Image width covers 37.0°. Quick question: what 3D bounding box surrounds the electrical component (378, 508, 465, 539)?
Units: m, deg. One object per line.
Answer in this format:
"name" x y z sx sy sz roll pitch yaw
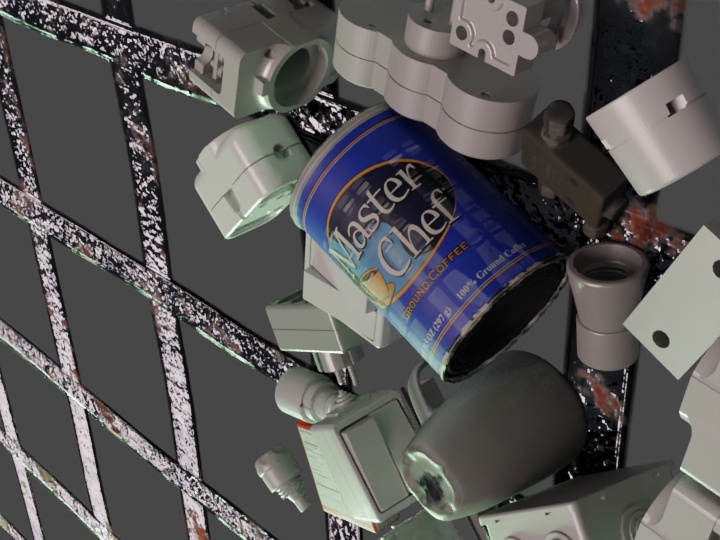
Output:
"electrical component" 0.037 0.232 0.843 0.061 0.062 0.096 55 144 10

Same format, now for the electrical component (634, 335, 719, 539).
"electrical component" 0.196 0.086 0.509 0.060 0.105 0.186 35 137 33

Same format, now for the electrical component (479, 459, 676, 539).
"electrical component" 0.135 0.153 0.638 0.100 0.100 0.048 -29 76 55

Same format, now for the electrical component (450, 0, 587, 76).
"electrical component" 0.083 -0.132 0.552 0.066 0.055 0.048 36 137 32

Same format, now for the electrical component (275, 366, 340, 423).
"electrical component" -0.034 0.104 0.867 0.078 0.040 0.040 15 123 47

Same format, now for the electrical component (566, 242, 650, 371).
"electrical component" 0.138 0.023 0.598 0.044 0.044 0.065 25 135 41

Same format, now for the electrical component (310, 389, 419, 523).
"electrical component" 0.010 0.132 0.801 0.096 0.062 0.061 63 158 -1

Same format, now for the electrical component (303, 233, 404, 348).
"electrical component" 0.000 0.000 0.738 0.096 0.061 0.061 35 137 33

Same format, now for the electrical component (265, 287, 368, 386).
"electrical component" -0.020 0.053 0.809 0.083 0.047 0.075 -3 110 52

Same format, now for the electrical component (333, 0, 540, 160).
"electrical component" 0.043 -0.127 0.607 0.138 0.052 0.073 38 138 30

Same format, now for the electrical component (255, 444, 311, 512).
"electrical component" -0.066 0.190 0.969 0.061 0.035 0.035 53 144 9

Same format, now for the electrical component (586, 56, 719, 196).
"electrical component" 0.145 -0.068 0.518 0.047 0.055 0.055 59 145 -1

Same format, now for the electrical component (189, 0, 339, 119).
"electrical component" -0.056 -0.139 0.692 0.056 0.089 0.050 41 140 26

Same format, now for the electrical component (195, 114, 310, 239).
"electrical component" -0.081 -0.072 0.798 0.059 0.054 0.095 59 145 5
